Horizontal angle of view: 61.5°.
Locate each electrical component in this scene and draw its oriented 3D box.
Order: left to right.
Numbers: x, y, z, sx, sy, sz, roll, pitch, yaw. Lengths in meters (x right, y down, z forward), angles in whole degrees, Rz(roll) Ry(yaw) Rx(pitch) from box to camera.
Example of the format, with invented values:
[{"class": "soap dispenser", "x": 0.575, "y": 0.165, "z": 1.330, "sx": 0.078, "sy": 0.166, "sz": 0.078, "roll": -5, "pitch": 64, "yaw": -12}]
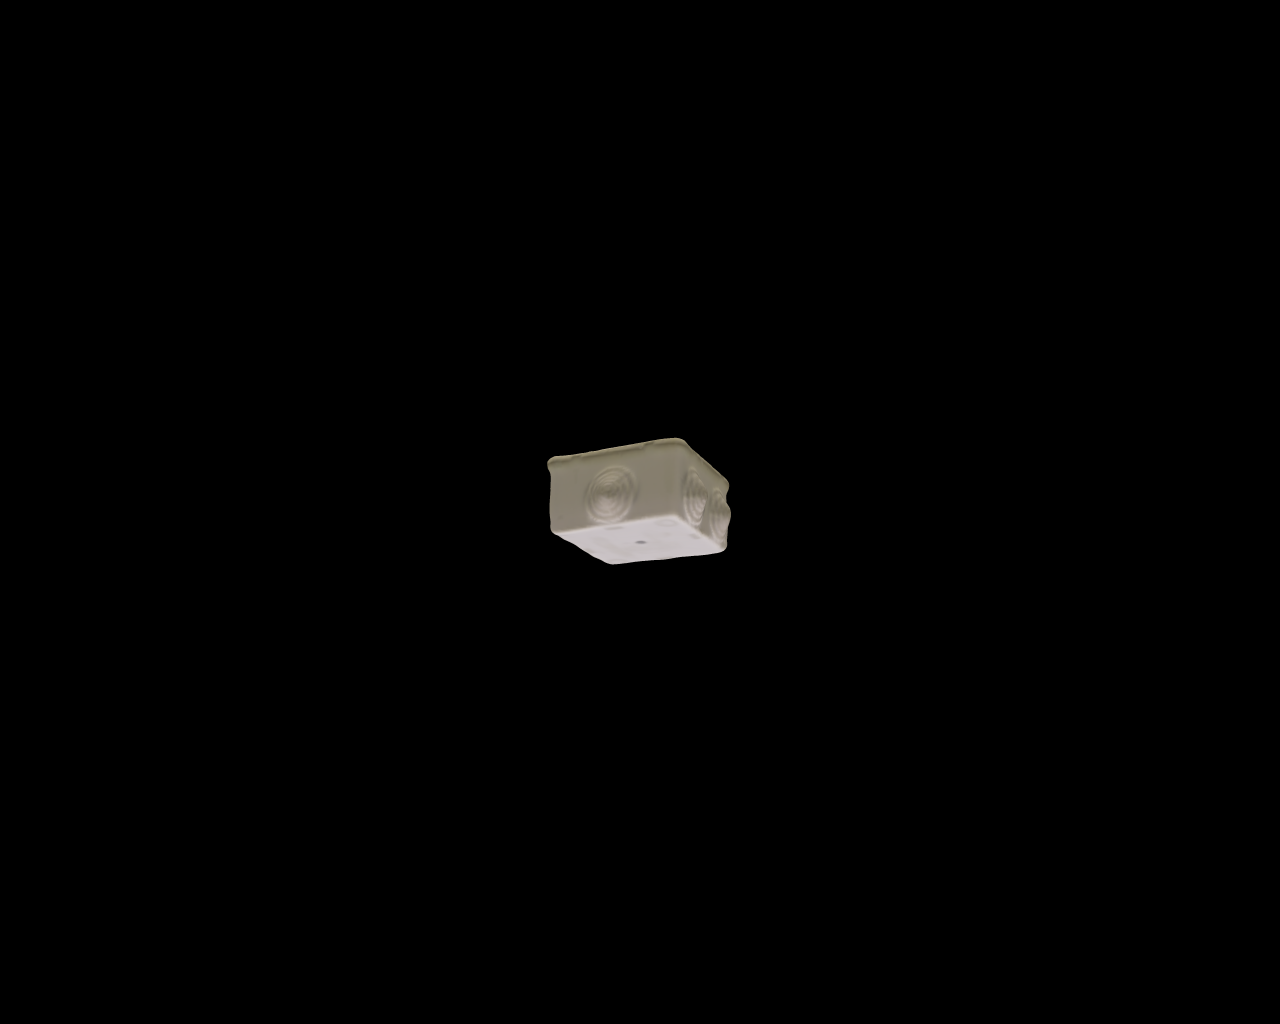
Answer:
[{"class": "electrical component", "x": 0.001, "y": -0.003, "z": 0.650, "sx": 0.100, "sy": 0.048, "sz": 0.099, "roll": -8, "pitch": -20, "yaw": 22}]
